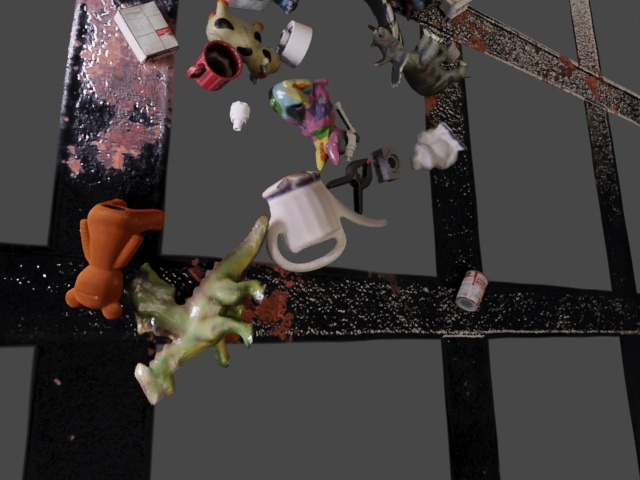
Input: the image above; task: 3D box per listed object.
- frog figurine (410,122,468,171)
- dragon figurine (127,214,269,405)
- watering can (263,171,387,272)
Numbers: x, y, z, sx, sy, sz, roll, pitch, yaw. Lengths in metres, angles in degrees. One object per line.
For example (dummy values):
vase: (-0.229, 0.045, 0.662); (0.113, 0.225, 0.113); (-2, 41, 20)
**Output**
frog figurine: (0.332, -0.258, 1.526); (0.159, 0.124, 0.135); (-42, 118, 2)
dragon figurine: (-0.246, 0.111, 1.009); (0.242, 0.121, 0.417); (18, 67, -22)
watering can: (0.004, -0.061, 1.221); (0.352, 0.103, 0.224); (-25, 93, -36)
